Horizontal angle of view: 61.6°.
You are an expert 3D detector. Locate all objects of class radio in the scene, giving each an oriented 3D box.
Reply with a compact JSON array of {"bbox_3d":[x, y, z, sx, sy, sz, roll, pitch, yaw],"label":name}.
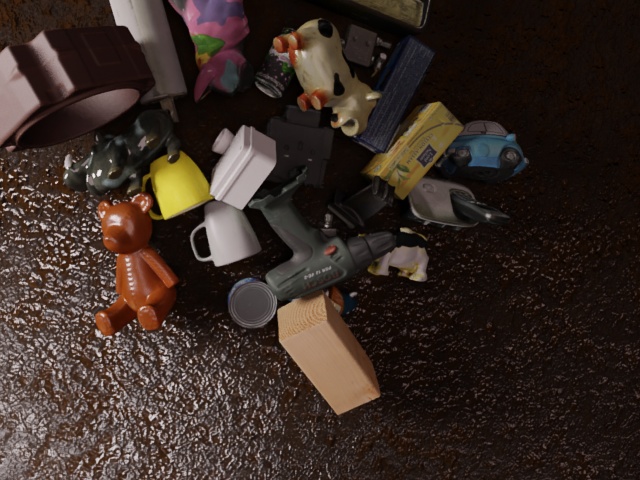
[{"bbox_3d":[0.081,-0.437,0.896,0.229,0.073,0.131,14,96,-18],"label":"radio"}]

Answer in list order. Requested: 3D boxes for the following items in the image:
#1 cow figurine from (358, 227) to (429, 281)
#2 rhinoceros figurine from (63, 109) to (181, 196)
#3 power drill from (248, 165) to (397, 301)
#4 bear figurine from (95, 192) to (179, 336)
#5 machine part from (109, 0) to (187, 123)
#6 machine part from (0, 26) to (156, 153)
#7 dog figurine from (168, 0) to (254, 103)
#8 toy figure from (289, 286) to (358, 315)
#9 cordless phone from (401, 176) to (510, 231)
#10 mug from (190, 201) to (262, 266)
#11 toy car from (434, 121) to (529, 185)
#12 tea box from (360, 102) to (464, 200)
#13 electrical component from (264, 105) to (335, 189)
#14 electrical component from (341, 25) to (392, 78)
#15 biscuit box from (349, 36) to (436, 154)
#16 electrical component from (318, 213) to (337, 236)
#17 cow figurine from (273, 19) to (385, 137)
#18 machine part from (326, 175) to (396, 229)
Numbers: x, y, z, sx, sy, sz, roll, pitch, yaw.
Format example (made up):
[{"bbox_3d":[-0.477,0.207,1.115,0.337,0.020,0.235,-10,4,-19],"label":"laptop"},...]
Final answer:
[{"bbox_3d":[0.120,0.019,0.987,0.167,0.068,0.098,11,91,-20],"label":"cow figurine"},{"bbox_3d":[-0.304,-0.129,0.814,0.190,0.073,0.112,-32,67,9],"label":"rhinoceros figurine"},{"bbox_3d":[-0.007,-0.018,0.892,0.232,0.086,0.207,-31,115,-5],"label":"power drill"},{"bbox_3d":[-0.299,0.033,0.845,0.120,0.132,0.195,-7,110,17],"label":"bear figurine"},{"bbox_3d":[-0.263,-0.299,0.824,0.079,0.079,0.243,-17,104,-12],"label":"machine part"},{"bbox_3d":[-0.345,-0.202,0.735,0.201,0.201,0.087,-20,100,35],"label":"machine part"},{"bbox_3d":[-0.180,-0.325,0.829,0.191,0.108,0.219,17,97,-18],"label":"dog figurine"},{"bbox_3d":[-0.003,0.102,0.974,0.154,0.064,0.058,23,69,-14],"label":"toy figure"},{"bbox_3d":[0.233,-0.055,0.945,0.146,0.184,0.088,10,101,-17],"label":"cordless phone"},{"bbox_3d":[-0.165,-0.015,0.904,0.110,0.081,0.107,-16,95,3],"label":"mug"},{"bbox_3d":[0.295,-0.167,0.995,0.162,0.109,0.103,5,75,-5],"label":"toy car"},{"bbox_3d":[0.161,-0.157,0.953,0.068,0.098,0.169,40,89,-17],"label":"tea box"},{"bbox_3d":[-0.040,-0.159,0.919,0.115,0.058,0.134,5,98,-18],"label":"electrical component"},{"bbox_3d":[0.070,-0.326,0.927,0.102,0.045,0.078,20,95,-17],"label":"electrical component"},{"bbox_3d":[0.127,-0.254,0.947,0.063,0.059,0.202,27,92,-16],"label":"biscuit box"},{"bbox_3d":[-0.002,-0.003,0.974,0.063,0.021,0.094,2,99,-15],"label":"electrical component"},{"bbox_3d":[0.023,-0.258,0.868,0.127,0.086,0.194,-34,113,-20],"label":"cow figurine"},{"bbox_3d":[0.071,-0.064,0.932,0.084,0.139,0.039,47,52,-14],"label":"machine part"}]
